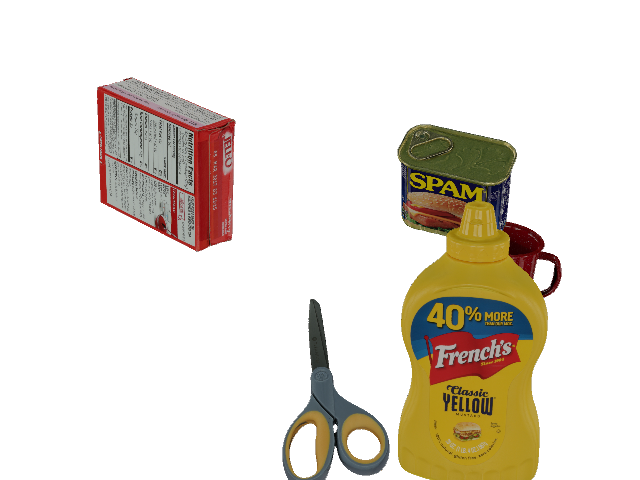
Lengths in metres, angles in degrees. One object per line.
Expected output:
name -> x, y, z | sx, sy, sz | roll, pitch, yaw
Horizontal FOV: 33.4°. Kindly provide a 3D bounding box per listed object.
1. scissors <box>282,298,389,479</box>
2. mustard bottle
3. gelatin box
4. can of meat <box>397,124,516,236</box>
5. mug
scissors -> 0.019, 0.127, 0.909 | 0.096, 0.016, 0.201 | 4, 45, 11
mustard bottle -> 0.102, 0.068, 0.714 | 0.096, 0.192, 0.058 | 4, 18, 12
gelatin box -> -0.087, -0.044, 0.600 | 0.089, 0.073, 0.030 | 24, 34, 35
can of meat -> 0.122, -0.049, 0.967 | 0.102, 0.057, 0.084 | 15, -40, 17
mug -> 0.206, 0.034, 1.178 | 0.117, 0.081, 0.093 | 6, 25, 4
